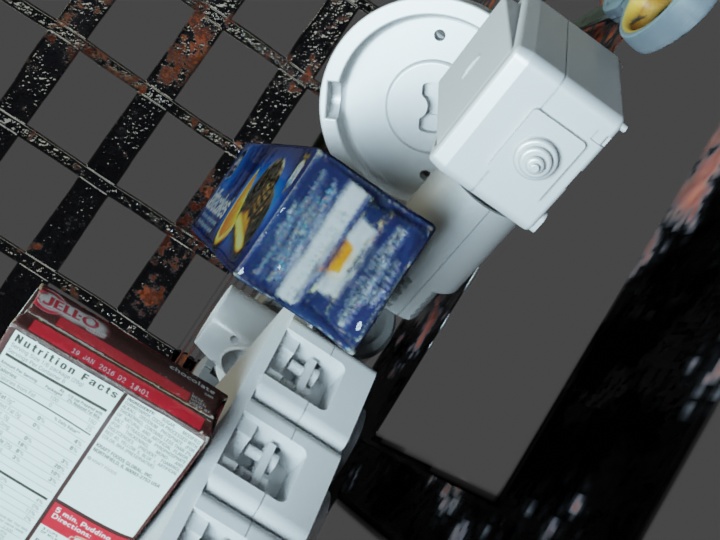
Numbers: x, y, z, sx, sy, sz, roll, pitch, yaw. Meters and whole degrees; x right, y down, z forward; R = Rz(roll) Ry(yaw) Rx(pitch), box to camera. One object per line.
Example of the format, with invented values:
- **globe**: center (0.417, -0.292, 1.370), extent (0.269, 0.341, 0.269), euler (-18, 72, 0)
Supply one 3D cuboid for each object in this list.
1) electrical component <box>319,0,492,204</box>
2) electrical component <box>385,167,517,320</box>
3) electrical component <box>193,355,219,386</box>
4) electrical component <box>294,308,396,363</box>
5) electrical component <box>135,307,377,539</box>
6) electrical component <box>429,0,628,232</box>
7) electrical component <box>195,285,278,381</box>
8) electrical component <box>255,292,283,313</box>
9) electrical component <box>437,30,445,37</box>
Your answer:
- **electrical component**: center (0.039, -0.085, 0.541), extent (0.108, 0.108, 0.060), euler (-53, 3, 23)
- **electrical component**: center (0.034, -0.012, 0.487), extent (0.081, 0.043, 0.043), euler (-51, 10, 33)
- **electrical component**: center (-0.102, 0.099, 0.792), extent (0.050, 0.056, 0.089), euler (-50, 10, 35)
- **electrical component**: center (0.000, 0.000, 0.604), extent (0.138, 0.052, 0.074), euler (-61, 10, -29)
- **electrical component**: center (-0.054, 0.105, 0.476), extent (0.089, 0.062, 0.150), euler (-47, 12, 45)
- **electrical component**: center (0.067, -0.067, 0.448), extent (0.061, 0.061, 0.096), euler (-51, 10, 30)
- **electrical component**: center (-0.069, 0.057, 0.690), extent (0.079, 0.077, 0.044), euler (-48, 12, 48)
- **electrical component**: center (-0.048, 0.034, 0.741), extent (0.095, 0.054, 0.059), euler (-49, 11, 38)
- **electrical component**: center (0.066, -0.172, 0.850), extent (0.061, 0.062, 0.096), euler (-51, 10, 33)
